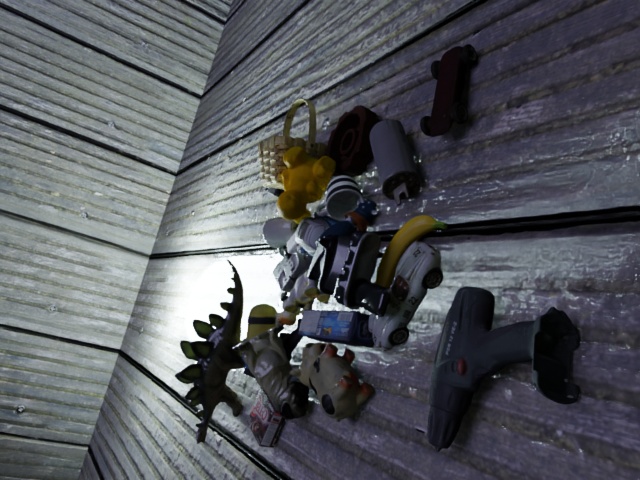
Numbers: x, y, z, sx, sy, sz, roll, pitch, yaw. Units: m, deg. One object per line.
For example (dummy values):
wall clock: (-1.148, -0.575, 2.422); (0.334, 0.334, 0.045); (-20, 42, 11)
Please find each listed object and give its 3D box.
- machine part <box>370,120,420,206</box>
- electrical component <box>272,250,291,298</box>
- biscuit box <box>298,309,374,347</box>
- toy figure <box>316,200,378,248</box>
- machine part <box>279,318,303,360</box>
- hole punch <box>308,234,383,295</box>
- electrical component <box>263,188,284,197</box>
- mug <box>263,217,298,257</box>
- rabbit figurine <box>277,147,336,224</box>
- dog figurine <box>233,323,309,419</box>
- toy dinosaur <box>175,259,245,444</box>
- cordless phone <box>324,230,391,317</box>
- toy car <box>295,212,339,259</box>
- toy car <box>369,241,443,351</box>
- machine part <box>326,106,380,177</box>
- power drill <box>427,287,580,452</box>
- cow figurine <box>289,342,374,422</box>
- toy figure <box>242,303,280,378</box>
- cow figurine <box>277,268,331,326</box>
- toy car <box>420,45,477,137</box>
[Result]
machine part: (0.148, -0.163, 1.078); (0.079, 0.079, 0.243); (-47, 34, 37)
electrical component: (-0.088, 0.093, 1.365); (0.119, 0.047, 0.075); (-58, 29, 17)
biscuit box: (0.034, 0.174, 1.073); (0.203, 0.063, 0.059); (-10, 63, 59)
toy figure: (0.060, -0.027, 1.131); (0.154, 0.064, 0.057); (-38, -14, -16)
machine part: (-0.067, 0.232, 1.245); (0.139, 0.039, 0.084); (-51, 25, 35)
hole punch: (0.044, 0.049, 1.073); (0.092, 0.142, 0.115); (-153, 77, -72)
electrical component: (-0.105, -0.177, 1.566); (0.134, 0.058, 0.114); (34, 104, 61)
mug: (-0.089, -0.012, 1.409); (0.107, 0.081, 0.109); (-12, 81, 51)
rabbit figurine: (-0.055, -0.108, 1.237); (0.162, 0.122, 0.173); (114, 180, -48)
dog figurine: (-0.097, 0.293, 1.171); (0.172, 0.121, 0.190); (93, 152, -85)
toy dinosaur: (-0.252, 0.289, 1.368); (0.105, 0.198, 0.471); (14, 86, 60)
cordless phone: (0.085, 0.057, 0.946); (0.184, 0.089, 0.146); (-166, 93, -73)
toy car: (-0.003, -0.004, 1.217); (0.162, 0.103, 0.109); (30, 99, 64)
toy car: (0.144, 0.098, 0.930); (0.201, 0.056, 0.074); (-62, 29, 14)
machine part: (0.077, -0.227, 1.273); (0.179, 0.056, 0.179); (-41, 39, 45)
power drill: (0.232, 0.172, 0.711); (0.207, 0.086, 0.232); (-28, 45, 62)
cow figurine: (0.013, 0.265, 1.032); (0.127, 0.085, 0.195); (-56, 30, 12)
toy figure: (-0.148, 0.246, 1.324); (0.082, 0.089, 0.180); (2, 71, 56)
cow figurine: (-0.045, 0.126, 1.240); (0.167, 0.068, 0.098); (-43, 32, 35)
toy car: (0.244, -0.276, 1.007); (0.089, 0.053, 0.202); (-14, 56, 46)
